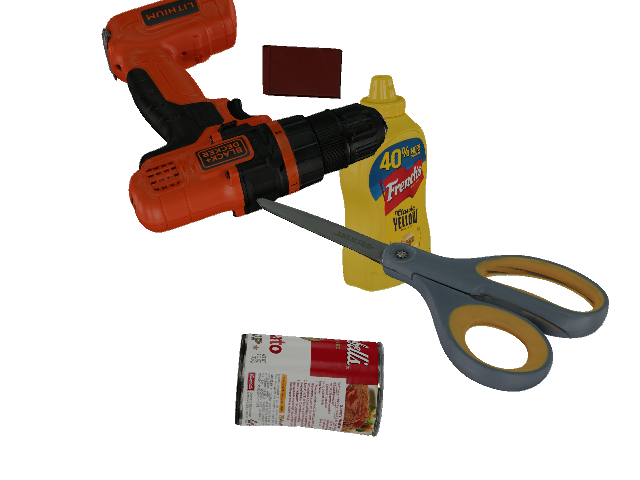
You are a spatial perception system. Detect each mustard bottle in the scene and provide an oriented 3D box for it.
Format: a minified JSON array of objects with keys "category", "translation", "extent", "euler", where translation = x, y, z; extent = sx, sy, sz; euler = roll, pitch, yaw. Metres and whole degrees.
[{"category":"mustard bottle","translation":[0.059,-0.056,0.980],"extent":[0.096,0.192,0.058],"euler":[-21,26,-39]}]

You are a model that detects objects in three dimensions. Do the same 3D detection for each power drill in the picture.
[{"category":"power drill","translation":[-0.066,-0.103,0.767],"extent":[0.184,0.188,0.057],"euler":[-19,-36,-13]}]

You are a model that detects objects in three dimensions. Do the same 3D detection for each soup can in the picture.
[{"category":"soup can","translation":[-0.009,0.104,0.770],"extent":[0.102,0.068,0.068],"euler":[4,0,-2]}]

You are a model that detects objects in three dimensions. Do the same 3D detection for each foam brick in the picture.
[{"category":"foam brick","translation":[-0.020,-0.176,1.112],"extent":[0.078,0.051,0.053],"euler":[1,11,-10]}]

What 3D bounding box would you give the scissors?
[{"category":"scissors","translation":[0.043,0.025,0.549],"extent":[0.202,0.016,0.096],"euler":[12,42,16]}]
